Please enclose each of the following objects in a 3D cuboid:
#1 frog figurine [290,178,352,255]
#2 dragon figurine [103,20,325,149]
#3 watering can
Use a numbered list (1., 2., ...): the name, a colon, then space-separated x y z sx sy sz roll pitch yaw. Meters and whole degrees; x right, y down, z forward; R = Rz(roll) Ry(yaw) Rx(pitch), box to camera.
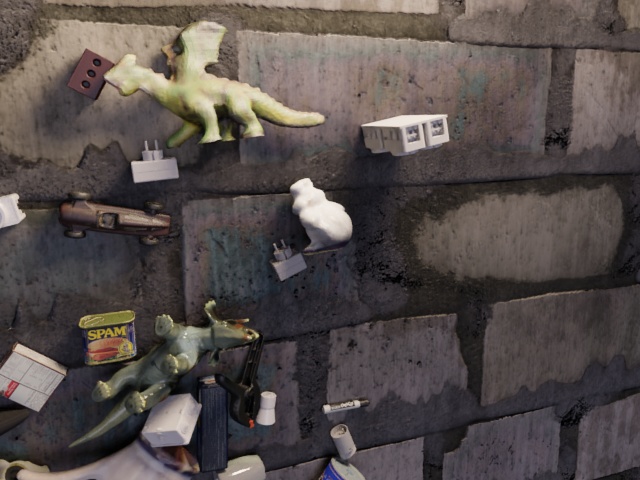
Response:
1. frog figurine: 0.003 -0.055 1.100 0.138 0.122 0.159 -15 98 -50
2. dragon figurine: -0.197 -0.306 0.995 0.413 0.122 0.241 -15 97 -25
3. watering can: -0.399 0.486 1.046 0.344 0.104 0.227 42 75 -18
